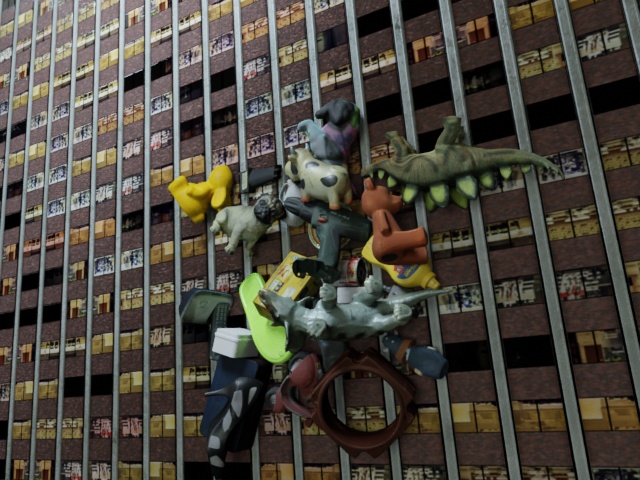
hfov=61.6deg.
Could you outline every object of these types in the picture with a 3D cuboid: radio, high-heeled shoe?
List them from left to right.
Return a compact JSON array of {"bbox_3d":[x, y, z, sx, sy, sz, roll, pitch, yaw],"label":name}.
[{"bbox_3d":[-0.216,0.406,1.374,0.131,0.073,0.229,12,84,30],"label":"radio"},{"bbox_3d":[-0.201,0.449,1.295,0.145,0.086,0.248,-5,98,-7],"label":"high-heeled shoe"}]

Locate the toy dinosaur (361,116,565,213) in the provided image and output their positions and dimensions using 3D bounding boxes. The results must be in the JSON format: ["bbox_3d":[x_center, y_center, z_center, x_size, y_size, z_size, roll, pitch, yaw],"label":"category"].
[{"bbox_3d":[0.289,-0.166,1.203,0.472,0.105,0.198,-6,84,37],"label":"toy dinosaur"}]

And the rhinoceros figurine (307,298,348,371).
[{"bbox_3d":[0.025,0.228,1.284,0.112,0.073,0.190,-29,68,28],"label":"rhinoceros figurine"}]

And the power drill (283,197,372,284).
[{"bbox_3d":[-0.003,-0.004,1.265,0.232,0.085,0.207,13,47,8],"label":"power drill"}]

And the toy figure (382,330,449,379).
[{"bbox_3d":[0.205,0.254,1.184,0.155,0.064,0.057,23,128,34],"label":"toy figure"}]

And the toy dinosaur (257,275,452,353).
[{"bbox_3d":[0.069,0.166,1.166,0.405,0.192,0.131,0,68,-9],"label":"toy dinosaur"}]

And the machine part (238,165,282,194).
[{"bbox_3d":[-0.168,-0.173,1.486,0.139,0.039,0.084,-15,64,27],"label":"machine part"}]

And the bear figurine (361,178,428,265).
[{"bbox_3d":[0.162,-0.044,1.189,0.132,0.120,0.196,-7,56,8],"label":"bear figurine"}]

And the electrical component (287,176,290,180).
[{"bbox_3d":[-0.057,-0.176,1.411,0.063,0.094,0.021,-8,108,-3],"label":"electrical component"}]

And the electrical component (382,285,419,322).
[{"bbox_3d":[0.178,0.148,1.231,0.102,0.045,0.078,6,55,27],"label":"electrical component"}]

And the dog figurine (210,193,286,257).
[{"bbox_3d":[-0.185,-0.071,1.408,0.172,0.121,0.190,48,113,21],"label":"dog figurine"}]

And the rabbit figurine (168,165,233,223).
[{"bbox_3d":[-0.316,-0.138,1.519,0.173,0.121,0.162,-38,66,-4],"label":"rabbit figurine"}]

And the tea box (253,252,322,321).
[{"bbox_3d":[-0.073,0.120,1.314,0.098,0.068,0.169,22,59,31],"label":"tea box"}]

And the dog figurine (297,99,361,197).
[{"bbox_3d":[0.050,-0.217,1.340,0.191,0.108,0.219,-31,71,17],"label":"dog figurine"}]

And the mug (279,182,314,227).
[{"bbox_3d":[-0.066,-0.094,1.391,0.110,0.081,0.107,30,104,25],"label":"mug"}]

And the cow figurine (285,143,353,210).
[{"bbox_3d":[-0.011,-0.154,1.270,0.195,0.085,0.127,21,119,41],"label":"cow figurine"}]

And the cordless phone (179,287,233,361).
[{"bbox_3d":[-0.303,0.223,1.413,0.089,0.146,0.184,-12,72,35],"label":"cordless phone"}]

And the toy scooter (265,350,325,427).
[{"bbox_3d":[-0.042,0.364,1.286,0.135,0.075,0.184,42,104,29],"label":"toy scooter"}]

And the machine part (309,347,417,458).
[{"bbox_3d":[0.093,0.353,1.170,0.201,0.087,0.201,42,100,5],"label":"machine part"}]
